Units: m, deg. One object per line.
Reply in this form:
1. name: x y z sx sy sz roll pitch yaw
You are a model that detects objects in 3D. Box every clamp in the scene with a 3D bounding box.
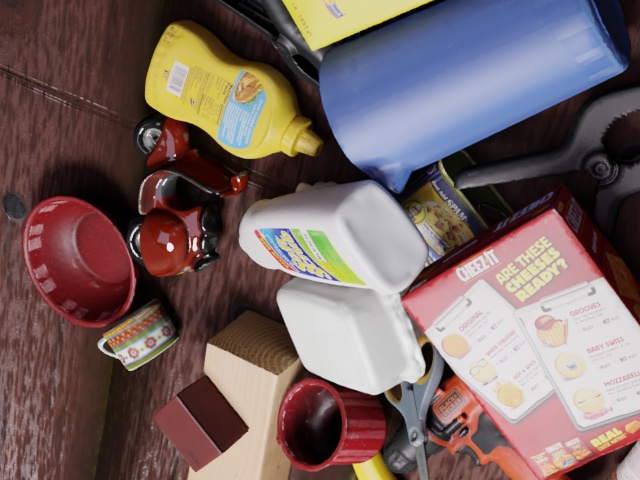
1. clamp: 0.228 -0.067 0.910 0.164 0.036 0.210 35 113 0
2. clamp: -0.026 -0.194 0.982 0.171 0.120 0.039 39 82 -12

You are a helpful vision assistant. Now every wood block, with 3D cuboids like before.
1. wood block: -0.077 0.196 1.181 0.091 0.090 0.206 21 120 20

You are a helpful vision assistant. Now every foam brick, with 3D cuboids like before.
1. foam brick: -0.126 0.193 1.120 0.078 0.051 0.053 52 126 2

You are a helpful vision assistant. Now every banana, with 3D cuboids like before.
1. banana: 0.090 0.281 1.148 0.198 0.037 0.070 44 125 17

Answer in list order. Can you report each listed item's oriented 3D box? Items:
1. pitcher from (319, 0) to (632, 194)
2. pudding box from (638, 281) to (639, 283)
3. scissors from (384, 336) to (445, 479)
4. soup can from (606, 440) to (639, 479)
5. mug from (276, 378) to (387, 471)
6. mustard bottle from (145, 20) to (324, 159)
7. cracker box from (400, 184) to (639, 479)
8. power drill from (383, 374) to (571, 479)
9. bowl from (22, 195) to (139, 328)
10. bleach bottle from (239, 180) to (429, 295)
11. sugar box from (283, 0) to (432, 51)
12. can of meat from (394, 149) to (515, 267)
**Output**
1. pitcher: 0.128 -0.158 0.906 0.243 0.144 0.149 -22 111 30
2. pudding box: 0.333 0.082 0.937 0.114 0.039 0.090 -2 111 32
3. scissors: 0.105 0.174 1.038 0.096 0.016 0.202 -51 41 32
4. soup can: 0.315 0.210 0.981 0.068 0.068 0.102 32 122 14
5. mug: 0.007 0.197 1.115 0.117 0.081 0.093 -28 65 34
6. mustard bottle: -0.080 -0.136 1.061 0.192 0.058 0.096 31 117 15
7. cracker box: 0.201 0.083 0.920 0.164 0.072 0.213 -34 98 29
8. power drill: 0.165 0.226 1.053 0.188 0.057 0.185 51 122 18
9. bowl: -0.264 0.017 1.230 0.162 0.055 0.162 11 115 25
10. bleach bottle: -0.007 0.001 1.018 0.102 0.068 0.251 52 156 -17
11. sugar box: 0.050 -0.232 0.880 0.176 0.048 0.093 -17 119 31
12. can of meat: 0.122 -0.022 0.999 0.084 0.057 0.102 -39 89 37
